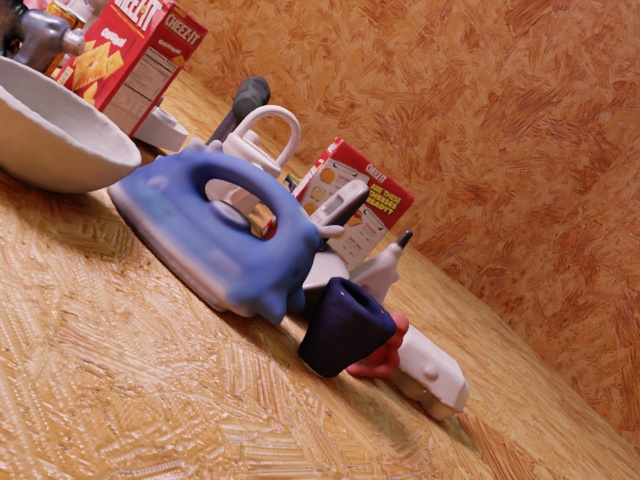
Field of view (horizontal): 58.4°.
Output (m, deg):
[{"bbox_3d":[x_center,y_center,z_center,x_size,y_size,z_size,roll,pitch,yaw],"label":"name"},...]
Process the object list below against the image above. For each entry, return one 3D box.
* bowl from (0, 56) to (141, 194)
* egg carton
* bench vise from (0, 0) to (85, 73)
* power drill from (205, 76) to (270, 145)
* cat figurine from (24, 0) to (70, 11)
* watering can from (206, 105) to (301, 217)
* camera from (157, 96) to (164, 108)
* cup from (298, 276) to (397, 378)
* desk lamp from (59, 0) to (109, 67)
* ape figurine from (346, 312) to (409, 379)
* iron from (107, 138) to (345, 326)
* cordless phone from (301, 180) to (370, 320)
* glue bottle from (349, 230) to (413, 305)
[{"bbox_3d":[-0.257,-0.094,0.534,0.167,0.074,0.167,38,9,-7],"label":"bowl"},{"bbox_3d":[0.136,0.177,0.792,0.150,0.069,0.107,39,9,-1],"label":"egg carton"},{"bbox_3d":[-0.389,-0.341,0.754,0.208,0.219,0.121,34,10,-28],"label":"bench vise"},{"bbox_3d":[-0.178,-0.249,1.184,0.076,0.208,0.229,36,9,-18],"label":"power drill"},{"bbox_3d":[-0.541,-0.468,1.095,0.128,0.117,0.067,31,12,-40],"label":"cat figurine"},{"bbox_3d":[-0.111,-0.125,0.888,0.101,0.194,0.172,29,13,-47],"label":"watering can"},{"bbox_3d":[-0.354,-0.289,1.021,0.144,0.100,0.136,33,11,-33],"label":"camera"},{"bbox_3d":[0.024,0.101,0.638,0.091,0.095,0.118,40,9,6],"label":"cup"},{"bbox_3d":[-0.414,-0.412,1.020,0.118,0.213,0.203,40,9,7],"label":"desk lamp"},{"bbox_3d":[0.074,0.127,0.716,0.078,0.092,0.076,38,9,-5],"label":"ape figurine"},{"bbox_3d":[-0.103,-0.029,0.620,0.258,0.141,0.119,40,9,8],"label":"iron"},{"bbox_3d":[0.007,0.003,0.761,0.094,0.185,0.147,34,10,-30],"label":"cordless phone"},{"bbox_3d":[0.077,0.054,0.826,0.078,0.173,0.037,34,10,-28],"label":"glue bottle"}]
